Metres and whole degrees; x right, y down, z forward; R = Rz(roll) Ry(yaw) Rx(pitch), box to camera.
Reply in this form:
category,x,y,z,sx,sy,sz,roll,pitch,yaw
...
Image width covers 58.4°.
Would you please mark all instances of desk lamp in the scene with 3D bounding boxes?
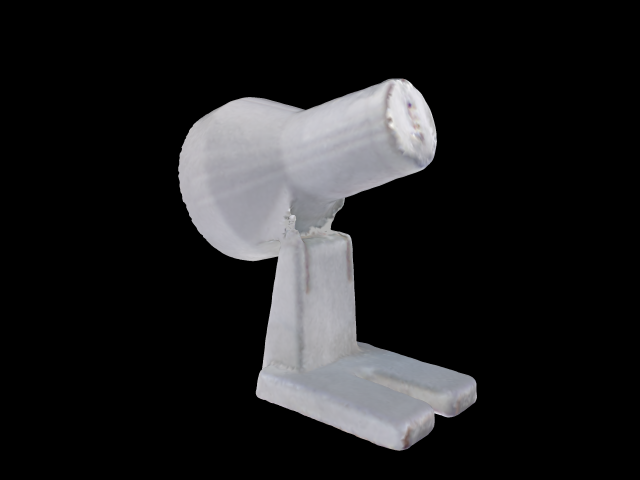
category,x,y,z,sx,sy,sz,roll,pitch,yaw
desk lamp,0.004,0.001,0.400,0.202,0.213,0.118,8,13,39
